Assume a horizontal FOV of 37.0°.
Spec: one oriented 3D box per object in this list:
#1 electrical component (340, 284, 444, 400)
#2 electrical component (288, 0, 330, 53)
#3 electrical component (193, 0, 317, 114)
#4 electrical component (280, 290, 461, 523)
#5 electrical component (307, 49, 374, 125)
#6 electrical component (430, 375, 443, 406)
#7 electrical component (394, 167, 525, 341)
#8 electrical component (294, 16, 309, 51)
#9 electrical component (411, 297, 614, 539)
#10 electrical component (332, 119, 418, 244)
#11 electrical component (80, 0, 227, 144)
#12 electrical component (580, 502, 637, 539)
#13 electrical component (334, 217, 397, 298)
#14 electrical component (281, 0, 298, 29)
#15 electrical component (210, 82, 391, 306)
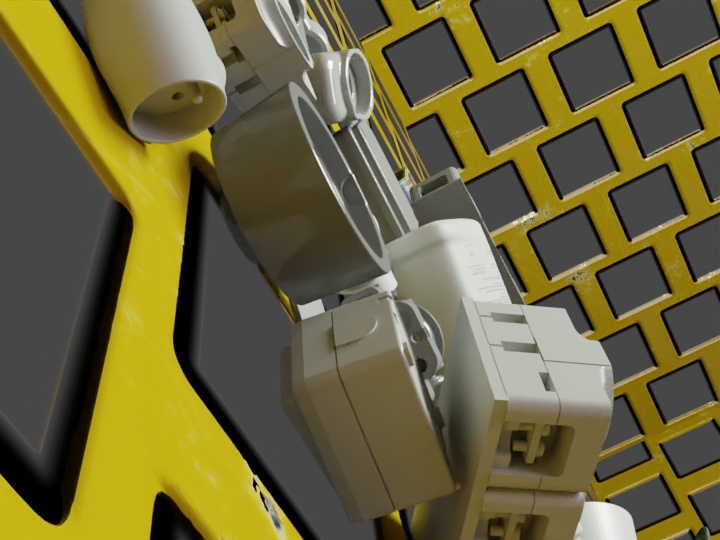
[{"bbox_3d":[0.021,0.048,0.660,0.078,0.058,0.057,64,11,5],"label":"electrical component"},{"bbox_3d":[-0.056,-0.209,1.006,0.138,0.052,0.073,60,9,-24],"label":"electrical component"},{"bbox_3d":[-0.068,-0.144,0.709,0.089,0.056,0.050,52,14,-54],"label":"electrical component"},{"bbox_3d":[0.005,0.069,0.500,0.061,0.061,0.096,-100,170,-65],"label":"electrical component"},{"bbox_3d":[-0.027,-0.140,0.835,0.095,0.059,0.053,-30,113,-67],"label":"electrical component"},{"bbox_3d":[0.059,0.117,0.712,0.099,0.048,0.100,64,7,6],"label":"electrical component"},{"bbox_3d":[0.085,0.009,1.017,0.186,0.105,0.060,61,8,-18],"label":"electrical component"},{"bbox_3d":[-0.060,-0.185,0.952,0.044,0.044,0.065,-102,168,-60],"label":"electrical component"},{"bbox_3d":[0.073,0.102,0.532,0.089,0.062,0.150,-100,-163,-61],"label":"electrical component"},{"bbox_3d":[0.000,-0.064,0.887,0.108,0.056,0.108,62,8,-8],"label":"electrical component"},{"bbox_3d":[-0.085,-0.093,0.483,0.077,0.043,0.079,67,8,23],"label":"electrical component"},{"bbox_3d":[0.181,0.246,0.889,0.108,0.108,0.060,55,18,-45],"label":"electrical component"},{"bbox_3d":[0.000,0.000,0.729,0.079,0.043,0.077,62,8,-15],"label":"electrical component"},{"bbox_3d":[-0.075,-0.201,0.891,0.043,0.043,0.081,55,11,-45],"label":"electrical component"},{"bbox_3d":[-0.036,-0.033,0.547,0.108,0.060,0.108,61,8,-16],"label":"electrical component"}]
